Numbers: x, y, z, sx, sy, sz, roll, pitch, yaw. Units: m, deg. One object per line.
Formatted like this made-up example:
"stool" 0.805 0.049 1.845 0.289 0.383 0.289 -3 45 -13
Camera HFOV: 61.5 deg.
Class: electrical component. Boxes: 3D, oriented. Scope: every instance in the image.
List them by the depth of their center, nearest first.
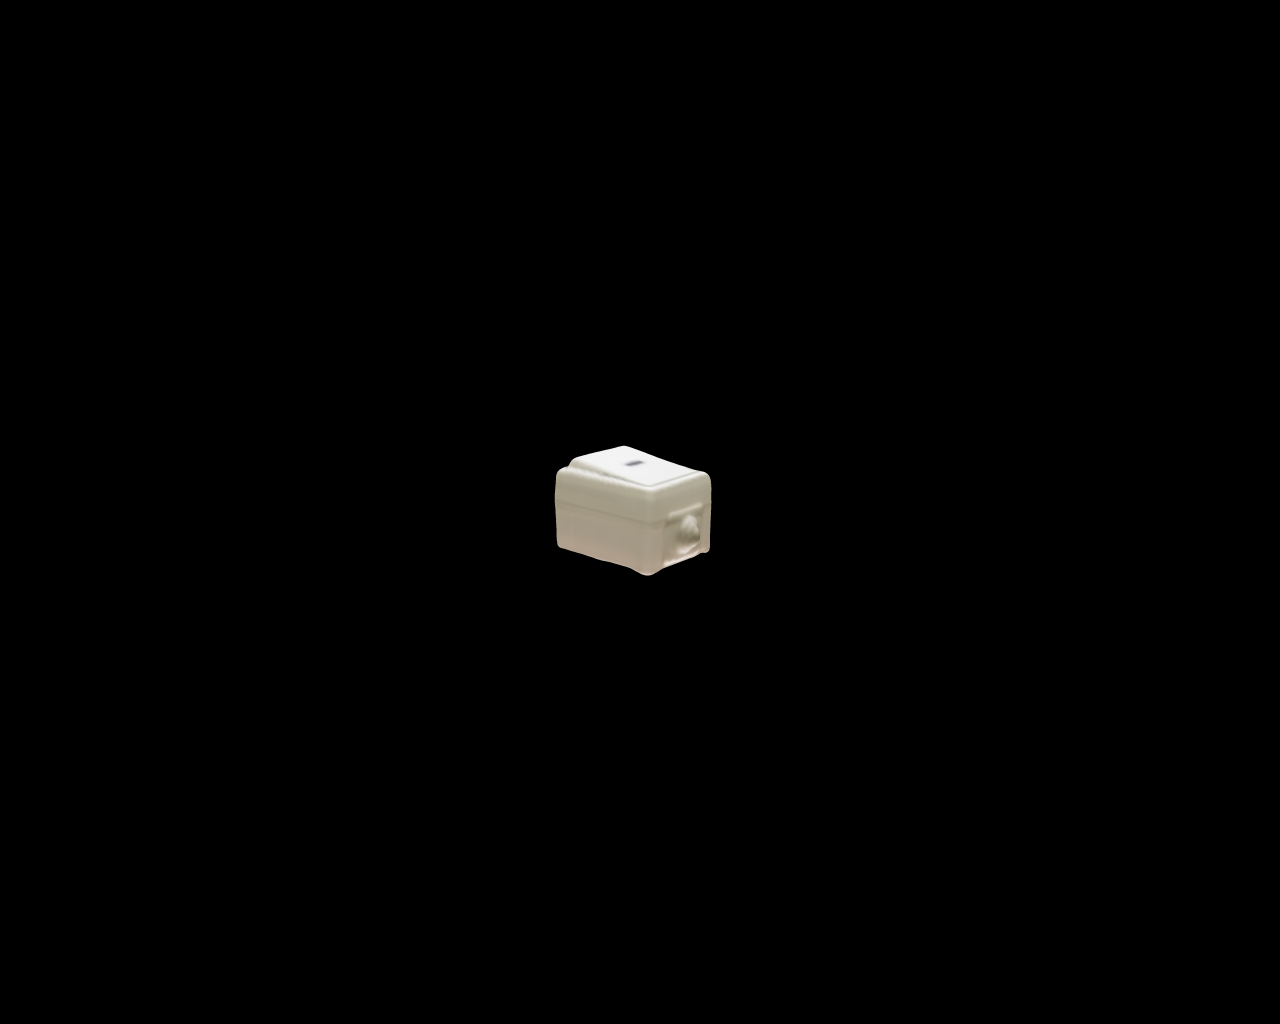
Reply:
"electrical component" 0.001 -0.003 0.650 0.096 0.061 0.062 15 22 40
